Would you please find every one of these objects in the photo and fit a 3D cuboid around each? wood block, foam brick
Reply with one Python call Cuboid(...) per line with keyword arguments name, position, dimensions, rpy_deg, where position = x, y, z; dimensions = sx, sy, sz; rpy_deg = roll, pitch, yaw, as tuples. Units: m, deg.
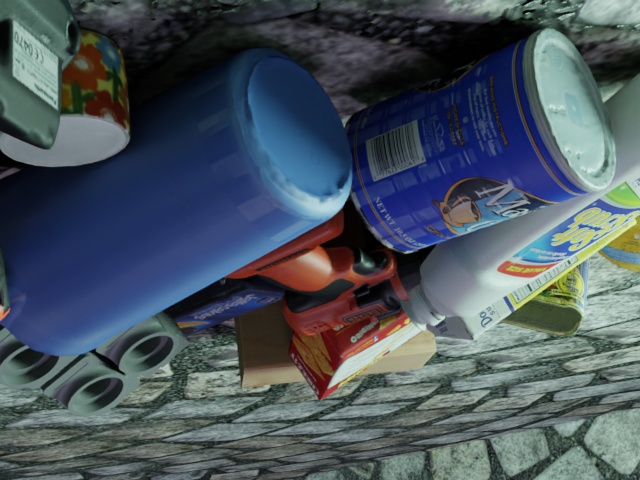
Cuboid(name="wood block", position=(0.013, 0.100, 1.169), dimensions=(0.206, 0.090, 0.091), rpy_deg=(-5, 162, -7))
Cuboid(name="foam brick", position=(-0.006, 0.001, 0.906), dimensions=(0.078, 0.053, 0.051), rpy_deg=(-24, 157, 38))

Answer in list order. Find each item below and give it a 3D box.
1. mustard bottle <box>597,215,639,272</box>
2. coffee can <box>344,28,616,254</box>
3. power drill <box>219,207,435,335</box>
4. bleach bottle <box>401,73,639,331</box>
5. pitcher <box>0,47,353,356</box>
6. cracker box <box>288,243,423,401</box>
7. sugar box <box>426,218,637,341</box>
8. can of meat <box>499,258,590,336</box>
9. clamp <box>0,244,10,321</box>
Cuboid(name="mustard bottle", position=(0.302, -0.010, 0.990), dimensions=(0.096, 0.058, 0.191), rpy_deg=(2, 165, 10))
Cuboid(name="coffee can", position=(0.099, -0.059, 0.674), dimensions=(0.141, 0.103, 0.102), rpy_deg=(-20, 159, 35))
Cuboid(name="power drill", position=(0.022, 0.011, 0.798), dimensions=(0.185, 0.057, 0.187), rpy_deg=(-23, 150, 22))
Cuboid(name="bleach bottle", position=(0.165, -0.019, 0.743), dimensions=(0.251, 0.068, 0.102), rpy_deg=(-39, 150, 17))
Cuboid(name="pitcher", position=(-0.097, -0.027, 0.680), dimensions=(0.243, 0.149, 0.144), rpy_deg=(-24, 142, 34))
Cuboid(name="cracker box", position=(0.056, 0.066, 1.021), dimensions=(0.164, 0.072, 0.214), rpy_deg=(-32, 168, -14))
Cuboid(name="sugar box", position=(0.166, 0.018, 0.887), dimensions=(0.176, 0.048, 0.093), rpy_deg=(-36, -172, -14))
Cuboid(name="can of meat", position=(0.198, 0.035, 0.992), dimensions=(0.102, 0.084, 0.057), rpy_deg=(13, 145, 4))
Cuboid(name="clamp", position=(-0.230, -0.023, 0.608), dimensions=(0.120, 0.171, 0.039), rpy_deg=(-27, -161, 41))
